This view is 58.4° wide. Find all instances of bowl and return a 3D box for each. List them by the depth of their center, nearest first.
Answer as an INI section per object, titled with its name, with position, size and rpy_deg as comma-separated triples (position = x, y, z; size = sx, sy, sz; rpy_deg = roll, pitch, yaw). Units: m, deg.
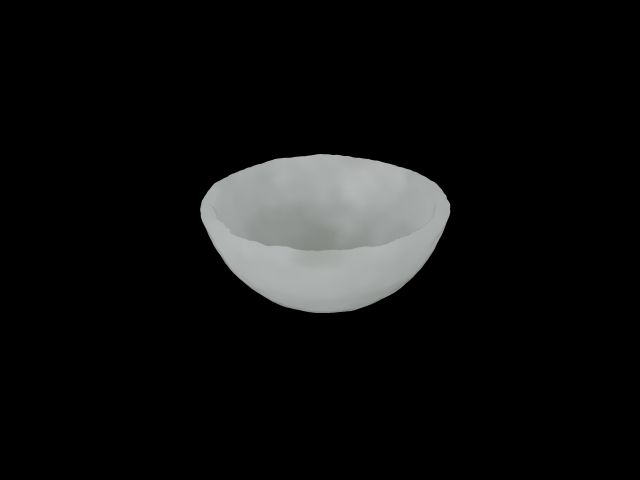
[bowl]
position = 0.004, 0.001, 0.400
size = 0.167, 0.075, 0.167
rpy_deg = 0, 28, 0
